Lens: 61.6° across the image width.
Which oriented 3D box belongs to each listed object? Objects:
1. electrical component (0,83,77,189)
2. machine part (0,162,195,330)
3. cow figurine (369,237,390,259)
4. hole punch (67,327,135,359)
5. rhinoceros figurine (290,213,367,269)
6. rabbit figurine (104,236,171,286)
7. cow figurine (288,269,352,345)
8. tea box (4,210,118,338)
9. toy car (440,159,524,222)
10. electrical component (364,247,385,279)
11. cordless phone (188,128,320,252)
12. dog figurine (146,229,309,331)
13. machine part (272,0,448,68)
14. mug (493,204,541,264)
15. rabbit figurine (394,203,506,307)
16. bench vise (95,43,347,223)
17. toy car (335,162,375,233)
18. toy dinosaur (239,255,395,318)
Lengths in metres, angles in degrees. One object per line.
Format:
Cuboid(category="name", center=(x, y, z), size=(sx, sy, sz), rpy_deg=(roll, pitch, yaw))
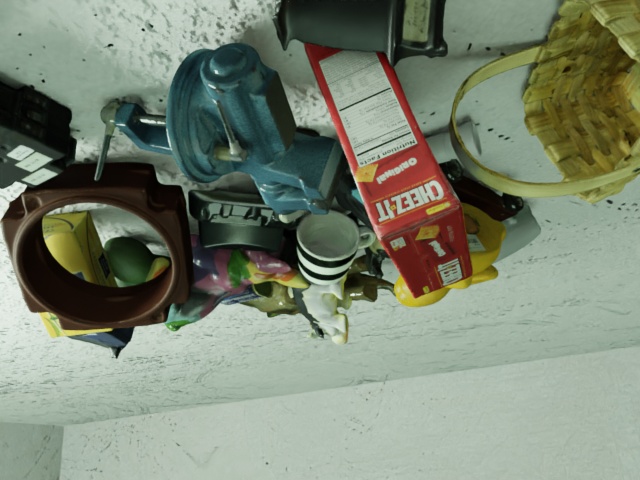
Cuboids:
Cuboid(category="electrical component", center=(-0.318, -0.104, 0.535), size=(0.115, 0.058, 0.134), rpy_deg=(-15, 155, 26))
Cuboid(category="machine part", center=(-0.263, 0.012, 0.661), size=(0.201, 0.087, 0.200), rpy_deg=(-4, 121, -8))
Cuboid(category="cow figurine", center=(0.161, 0.005, 0.873), size=(0.195, 0.085, 0.127), rpy_deg=(9, 147, -36))
Cuboid(category="hole punch", center=(-0.386, 0.129, 0.977), size=(0.115, 0.142, 0.092), rpy_deg=(22, 142, -28))
Cuboid(category="rhinoceros figurine", center=(-0.002, -0.003, 0.842), size=(0.190, 0.073, 0.112), rpy_deg=(-15, 145, 23))
Cuboid(category="rabbit figurine", center=(-0.305, 0.067, 0.867), size=(0.159, 0.121, 0.170), rpy_deg=(9, 138, -17))
Cuboid(category="cow figurine", center=(0.001, 0.110, 0.864), size=(0.098, 0.068, 0.167), rpy_deg=(1, 132, 10))
Cuboid(category="tea box", center=(-0.356, 0.050, 0.763), size=(0.098, 0.068, 0.169), rpy_deg=(-8, 119, 3))
Cuboid(category="toy car", center=(0.200, -0.066, 0.754), size=(0.202, 0.053, 0.089), rpy_deg=(16, 147, -33))
Cuboid(category="electrical component", center=(0.093, 0.023, 0.922), size=(0.021, 0.094, 0.063), rpy_deg=(-2, 119, -7))
Cuboid(category="cordless phone", center=(-0.083, -0.071, 0.669), size=(0.146, 0.089, 0.184), rpy_deg=(5, 143, -21))
Cuboid(category="dog figurine", center=(-0.131, 0.055, 0.789), size=(0.219, 0.191, 0.108), rpy_deg=(9, 157, 25))
Cuboid(category="machine part", center=(0.033, -0.183, 0.430), size=(0.139, 0.084, 0.039), rpy_deg=(1, -176, 5))
Cuboid(category="mug", center=(0.294, -0.019, 0.868), size=(0.107, 0.081, 0.109), rpy_deg=(-26, 144, 16))
Cuboid(category="rabbit figurine", center=(0.172, 0.028, 0.762), size=(0.162, 0.122, 0.173), rpy_deg=(-9, 142, -36))
Cuboid(category="bench vise", center=(-0.100, -0.098, 0.529), size=(0.241, 0.129, 0.223), rpy_deg=(9, 164, 19))
Cuboid(category="toy car", center=(0.086, -0.064, 0.655), size=(0.103, 0.162, 0.109), rpy_deg=(-47, 168, -9))
Cuboid(category="toy dinosaur", center=(-0.060, 0.095, 1.008), size=(0.471, 0.105, 0.198), rpy_deg=(5, 158, -13))
